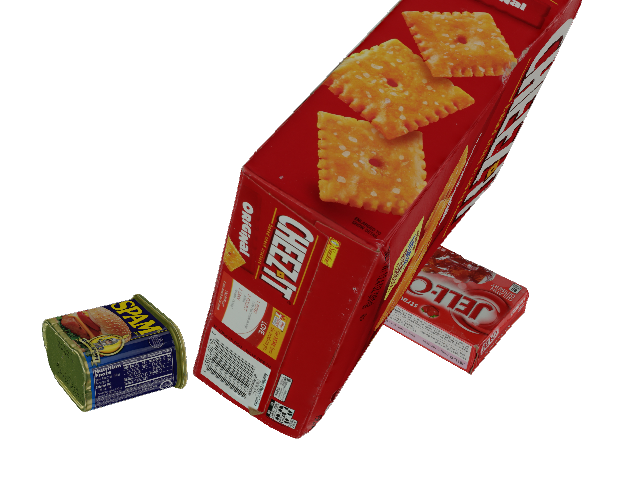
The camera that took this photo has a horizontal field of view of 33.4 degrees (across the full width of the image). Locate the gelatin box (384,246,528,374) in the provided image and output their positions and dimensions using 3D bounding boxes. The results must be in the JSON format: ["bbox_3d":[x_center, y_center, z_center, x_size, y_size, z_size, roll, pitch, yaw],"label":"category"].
[{"bbox_3d":[0.089,0.043,0.748,0.089,0.030,0.073,28,46,25],"label":"gelatin box"}]

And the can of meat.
[{"bbox_3d":[-0.167,0.089,0.857,0.083,0.057,0.102,-13,24,-29],"label":"can of meat"}]

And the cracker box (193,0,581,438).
[{"bbox_3d":[0.035,-0.029,0.512,0.072,0.213,0.164,33,-37,10],"label":"cracker box"}]
